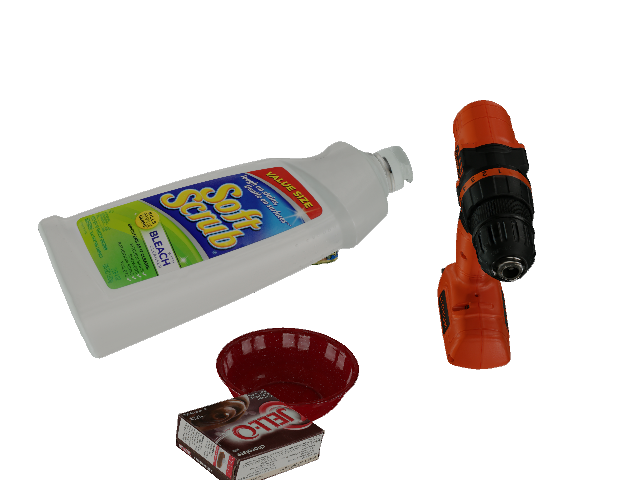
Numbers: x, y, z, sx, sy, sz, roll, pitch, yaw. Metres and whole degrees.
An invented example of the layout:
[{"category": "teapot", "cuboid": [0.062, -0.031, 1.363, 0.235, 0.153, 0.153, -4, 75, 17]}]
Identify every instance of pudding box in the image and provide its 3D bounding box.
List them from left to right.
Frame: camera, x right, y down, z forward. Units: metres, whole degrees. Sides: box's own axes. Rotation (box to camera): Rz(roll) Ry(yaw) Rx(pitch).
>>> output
[{"category": "pudding box", "cuboid": [-0.067, 0.187, 1.011, 0.113, 0.039, 0.090, -12, 29, -44]}]

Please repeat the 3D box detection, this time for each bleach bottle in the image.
[{"category": "bleach bottle", "cuboid": [-0.057, -0.012, 0.735, 0.250, 0.103, 0.068, -23, -32, -12]}]

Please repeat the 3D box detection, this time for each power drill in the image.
[{"category": "power drill", "cuboid": [0.129, 0.012, 0.828, 0.057, 0.188, 0.184, 2, 42, 1]}]

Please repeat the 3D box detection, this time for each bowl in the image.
[{"category": "bowl", "cuboid": [-0.038, 0.163, 1.213, 0.162, 0.055, 0.162, 2, 26, -1]}]

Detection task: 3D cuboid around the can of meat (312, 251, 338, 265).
[{"category": "can of meat", "cuboid": [-0.030, -0.023, 1.052, 0.102, 0.084, 0.057, 0, 20, -5]}]
